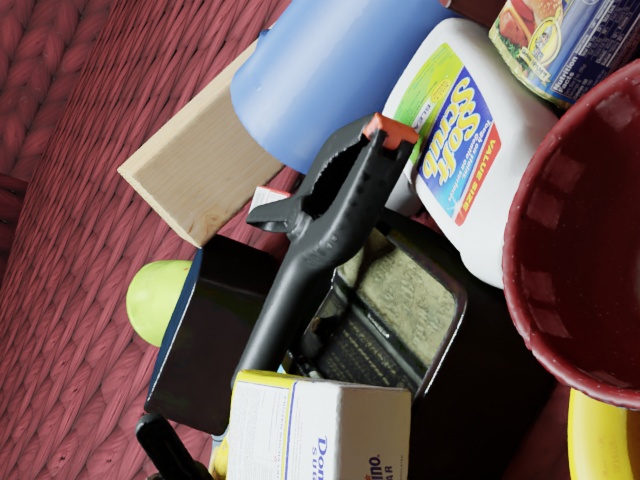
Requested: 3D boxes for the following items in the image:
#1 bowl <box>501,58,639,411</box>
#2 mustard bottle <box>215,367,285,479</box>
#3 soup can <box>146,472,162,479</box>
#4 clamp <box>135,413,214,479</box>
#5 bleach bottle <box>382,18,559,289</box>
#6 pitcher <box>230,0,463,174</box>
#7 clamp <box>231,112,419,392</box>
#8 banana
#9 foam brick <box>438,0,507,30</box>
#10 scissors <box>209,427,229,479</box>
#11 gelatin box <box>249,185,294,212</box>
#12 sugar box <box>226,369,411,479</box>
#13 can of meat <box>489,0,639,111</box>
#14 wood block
[{"bbox_3d":[0.156,-0.001,0.430,0.162,0.055,0.162,-25,50,33],"label":"bowl"},{"bbox_3d":[-0.020,0.100,0.811,0.096,0.058,0.192,-133,64,-77],"label":"mustard bottle"},{"bbox_3d":[-0.147,0.269,0.964,0.102,0.068,0.068,-61,22,24],"label":"soup can"},{"bbox_3d":[-0.092,0.186,0.782,0.171,0.039,0.120,98,150,-76],"label":"clamp"},{"bbox_3d":[0.102,-0.046,0.605,0.103,0.068,0.251,-57,21,16],"label":"bleach bottle"},{"bbox_3d":[0.050,-0.157,0.798,0.243,0.149,0.145,-49,14,38],"label":"pitcher"},{"bbox_3d":[-0.005,0.001,0.687,0.210,0.036,0.164,-45,32,48],"label":"clamp"},{"bbox_3d":[0.143,0.066,0.476,0.070,0.037,0.197,-16,56,41],"label":"banana"},{"bbox_3d":[0.116,-0.163,0.684,0.051,0.078,0.053,-60,23,21],"label":"foam brick"},{"bbox_3d":[-0.084,0.160,0.979,0.096,0.016,0.202,-57,24,27],"label":"scissors"},{"bbox_3d":[-0.011,-0.017,0.874,0.089,0.073,0.030,20,91,69],"label":"gelatin box"},{"bbox_3d":[-0.006,0.121,0.583,0.176,0.048,0.093,171,103,-67],"label":"sugar box"},{"bbox_3d":[0.147,-0.130,0.609,0.084,0.057,0.102,-62,22,28],"label":"can of meat"},{"bbox_3d":[-0.071,-0.099,0.957,0.206,0.090,0.090,-45,17,-9],"label":"wood block"}]
